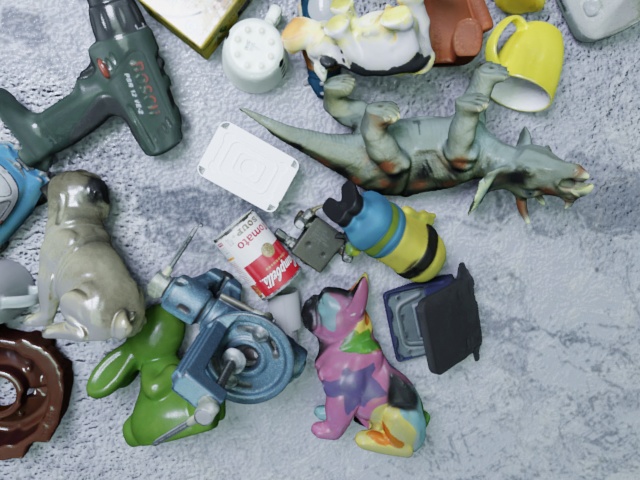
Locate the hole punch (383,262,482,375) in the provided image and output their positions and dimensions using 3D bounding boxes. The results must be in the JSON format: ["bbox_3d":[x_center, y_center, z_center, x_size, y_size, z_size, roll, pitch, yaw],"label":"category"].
[{"bbox_3d":[0.156,0.110,0.742,0.116,0.092,0.142,-18,98,-33],"label":"hole punch"}]

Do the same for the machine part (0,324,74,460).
[{"bbox_3d":[-0.414,0.195,0.701,0.179,0.056,0.179,-1,97,-7],"label":"machine part"}]

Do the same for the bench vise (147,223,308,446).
[{"bbox_3d":[-0.118,0.118,0.618,0.223,0.241,0.129,44,106,-9],"label":"bench vise"}]

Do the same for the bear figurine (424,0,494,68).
[{"bbox_3d":[0.152,-0.314,0.653,0.120,0.132,0.195,7,105,21],"label":"bear figurine"}]

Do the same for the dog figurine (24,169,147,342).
[{"bbox_3d":[-0.266,0.013,0.631,0.173,0.121,0.190,7,94,27],"label":"dog figurine"}]

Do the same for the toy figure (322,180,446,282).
[{"bbox_3d":[0.086,-0.005,0.688,0.180,0.082,0.089,27,53,-37],"label":"toy figure"}]

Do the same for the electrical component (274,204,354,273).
[{"bbox_3d":[-0.001,-0.001,0.721,0.102,0.045,0.078,42,91,-10],"label":"electrical component"}]

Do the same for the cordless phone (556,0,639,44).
[{"bbox_3d":[0.369,-0.331,0.643,0.089,0.184,0.146,-29,100,-6],"label":"cordless phone"}]

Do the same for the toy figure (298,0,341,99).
[{"bbox_3d":[0.004,-0.259,0.682,0.064,0.058,0.154,6,101,33],"label":"toy figure"}]

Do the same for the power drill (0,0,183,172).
[{"bbox_3d":[-0.284,-0.188,0.634,0.207,0.086,0.231,-27,118,-3],"label":"power drill"}]

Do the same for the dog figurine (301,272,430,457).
[{"bbox_3d":[0.063,0.156,0.714,0.192,0.108,0.219,10,94,8],"label":"dog figurine"}]

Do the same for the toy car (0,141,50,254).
[{"bbox_3d":[-0.413,-0.043,0.645,0.161,0.103,0.109,-39,101,2],"label":"toy car"}]

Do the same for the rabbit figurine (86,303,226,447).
[{"bbox_3d":[-0.210,0.171,0.707,0.159,0.121,0.170,-14,81,3],"label":"rabbit figurine"}]

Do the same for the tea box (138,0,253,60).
[{"bbox_3d":[-0.128,-0.320,0.651,0.098,0.068,0.169,39,93,-8],"label":"tea box"}]

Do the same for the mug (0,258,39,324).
[{"bbox_3d":[-0.402,0.073,0.659,0.110,0.107,0.080,8,99,-5],"label":"mug"}]

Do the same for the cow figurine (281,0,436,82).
[{"bbox_3d":[0.043,-0.222,0.611,0.168,0.098,0.068,3,59,29],"label":"cow figurine"}]

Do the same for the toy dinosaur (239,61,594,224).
[{"bbox_3d":[0.116,-0.109,0.679,0.405,0.131,0.191,1,133,9],"label":"toy dinosaur"}]
